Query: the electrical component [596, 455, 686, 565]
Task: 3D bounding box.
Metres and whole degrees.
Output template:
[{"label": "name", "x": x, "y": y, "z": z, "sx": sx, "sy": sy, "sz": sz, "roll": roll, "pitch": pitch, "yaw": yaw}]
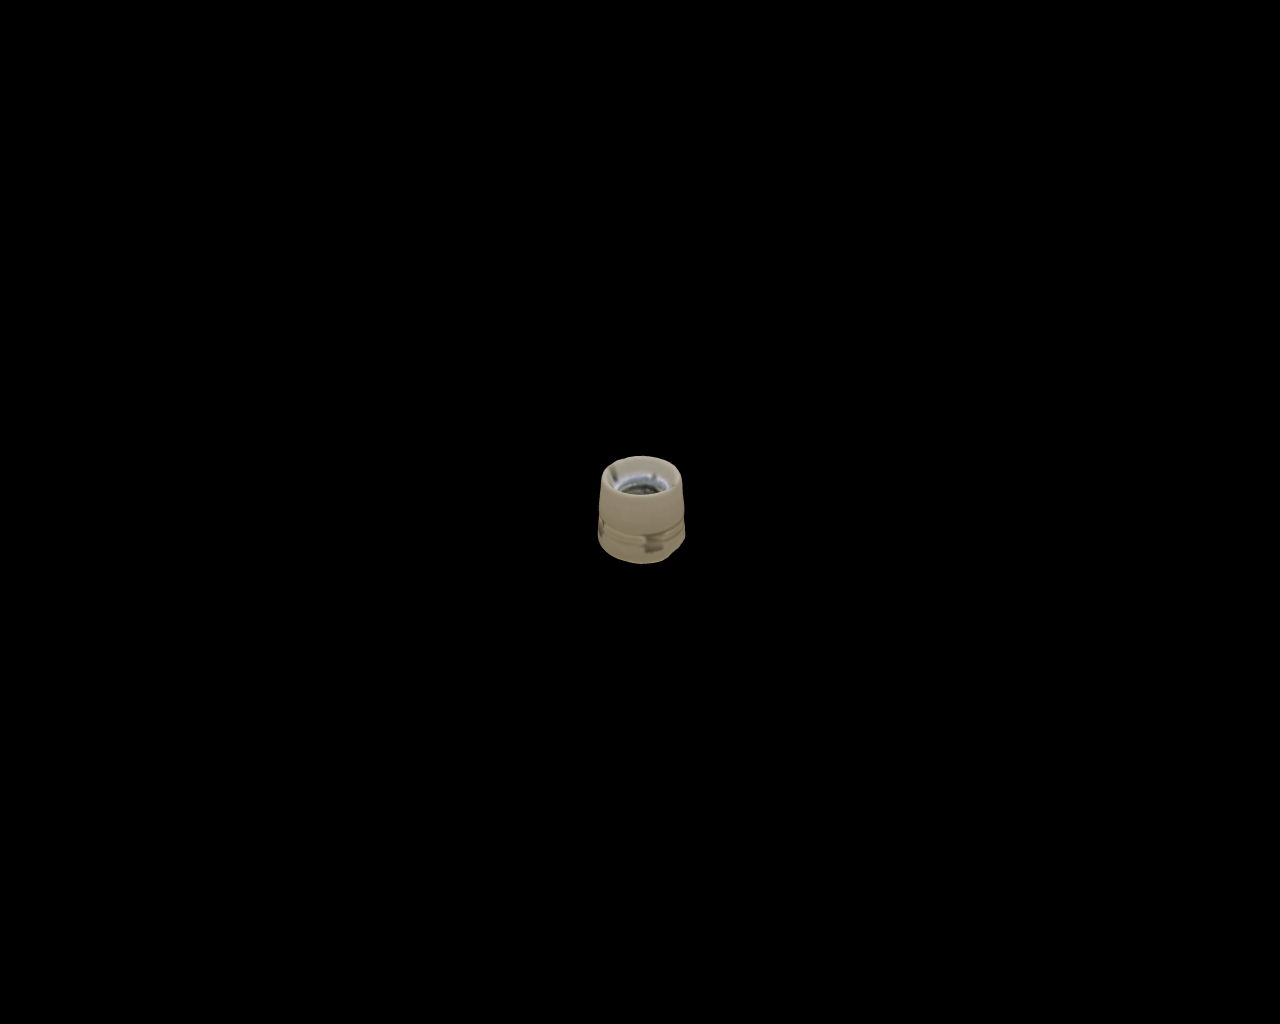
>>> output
[{"label": "electrical component", "x": 0.001, "y": -0.003, "z": 0.650, "sx": 0.055, "sy": 0.047, "sz": 0.055, "roll": 0, "pitch": 33, "yaw": 0}]
